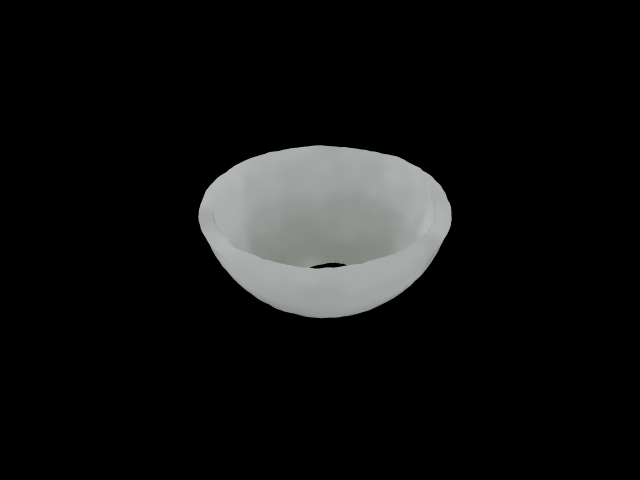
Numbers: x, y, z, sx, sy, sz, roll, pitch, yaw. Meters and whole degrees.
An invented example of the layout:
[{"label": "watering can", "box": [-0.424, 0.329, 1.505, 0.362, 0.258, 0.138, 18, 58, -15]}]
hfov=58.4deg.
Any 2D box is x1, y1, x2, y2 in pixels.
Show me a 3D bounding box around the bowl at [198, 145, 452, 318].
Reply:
[{"label": "bowl", "box": [0.004, 0.001, 0.400, 0.167, 0.075, 0.167, 0, 35, 0]}]
